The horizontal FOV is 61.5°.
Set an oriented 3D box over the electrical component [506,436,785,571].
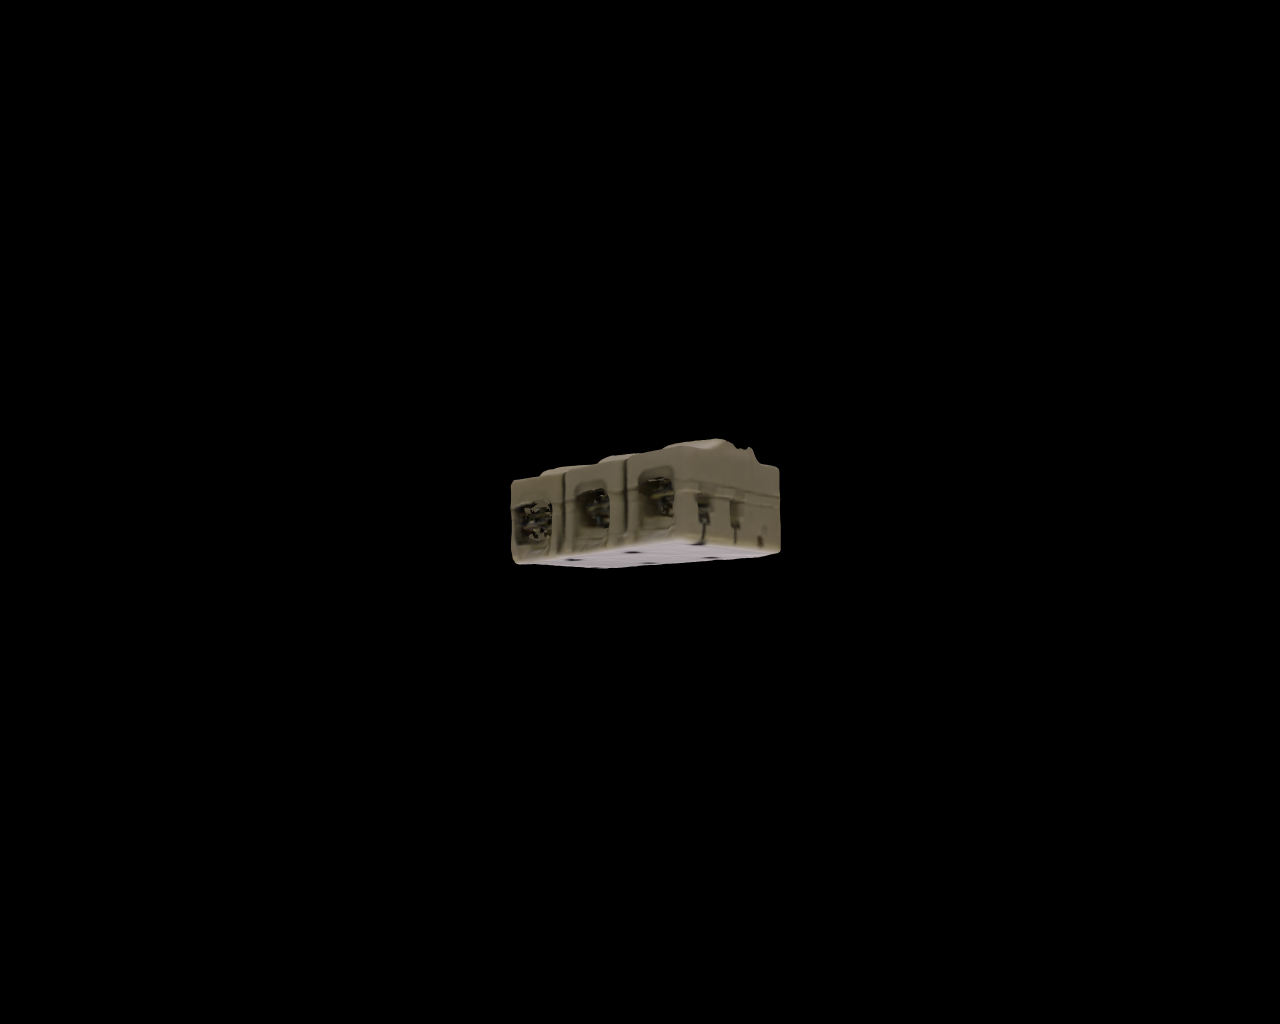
[{"bbox_3d":[0.001,-0.003,0.650,0.150,0.061,0.089,-8,-11,43],"label":"electrical component"}]
